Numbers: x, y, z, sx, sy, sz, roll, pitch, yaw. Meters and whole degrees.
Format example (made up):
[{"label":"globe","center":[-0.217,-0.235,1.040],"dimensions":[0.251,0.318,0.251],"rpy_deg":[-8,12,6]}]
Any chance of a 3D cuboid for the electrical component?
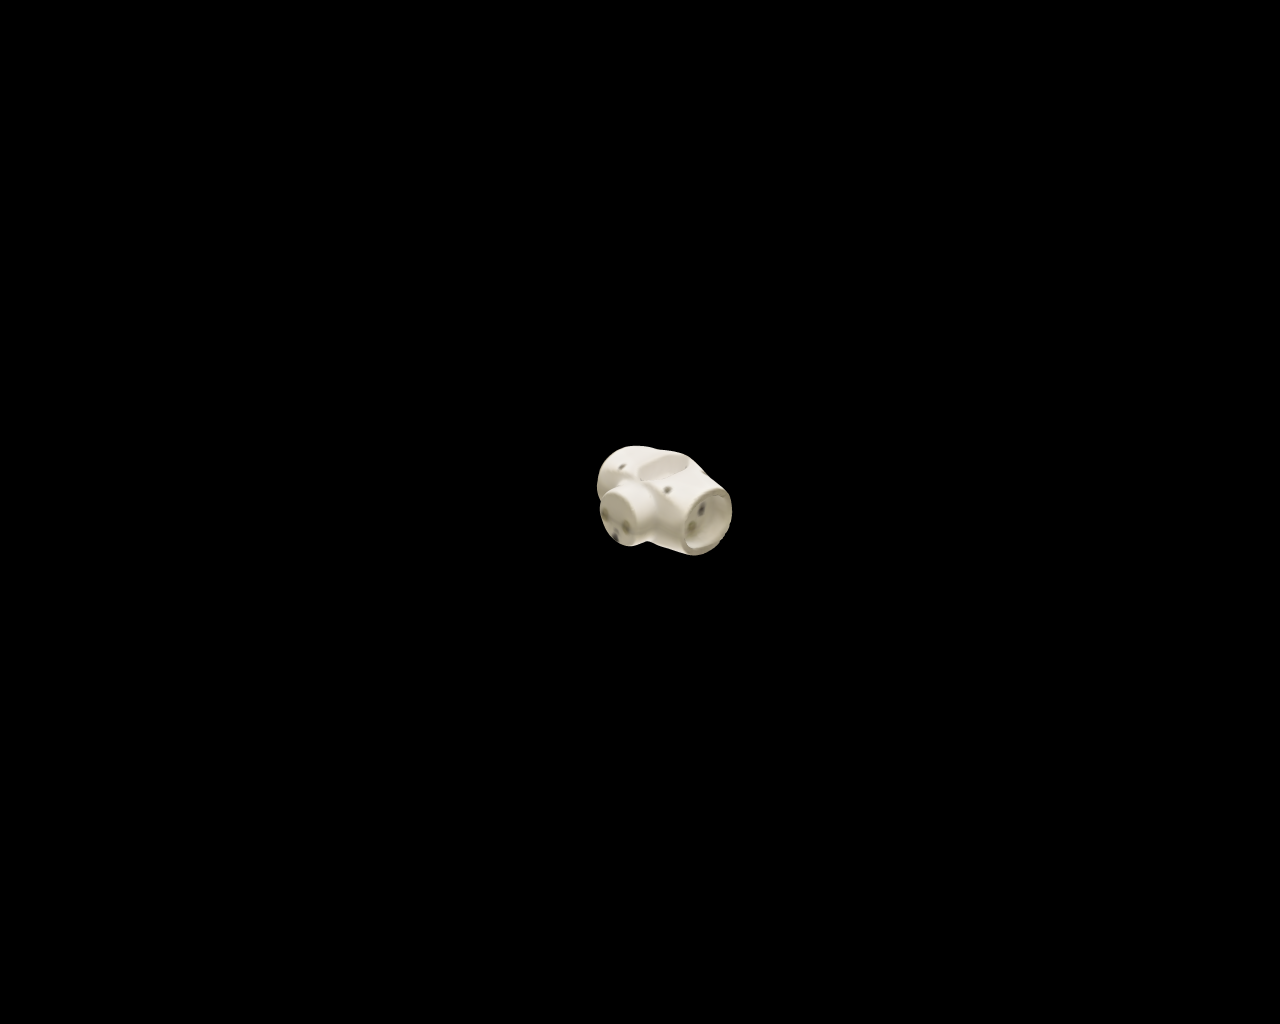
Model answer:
[{"label":"electrical component","center":[0.001,-0.003,0.650],"dimensions":[0.079,0.043,0.077],"rpy_deg":[-24,39,-34]}]
